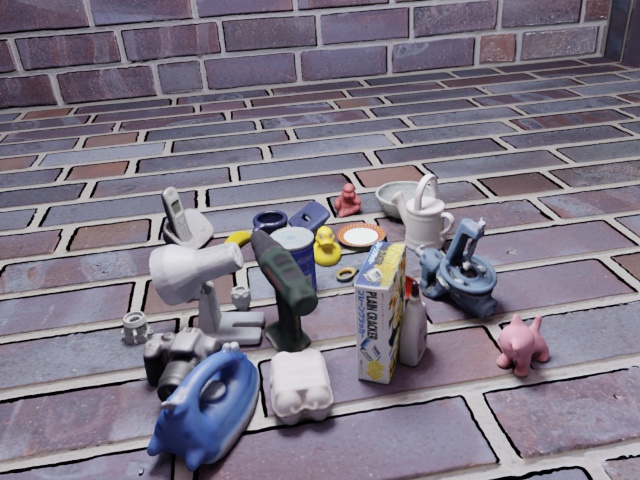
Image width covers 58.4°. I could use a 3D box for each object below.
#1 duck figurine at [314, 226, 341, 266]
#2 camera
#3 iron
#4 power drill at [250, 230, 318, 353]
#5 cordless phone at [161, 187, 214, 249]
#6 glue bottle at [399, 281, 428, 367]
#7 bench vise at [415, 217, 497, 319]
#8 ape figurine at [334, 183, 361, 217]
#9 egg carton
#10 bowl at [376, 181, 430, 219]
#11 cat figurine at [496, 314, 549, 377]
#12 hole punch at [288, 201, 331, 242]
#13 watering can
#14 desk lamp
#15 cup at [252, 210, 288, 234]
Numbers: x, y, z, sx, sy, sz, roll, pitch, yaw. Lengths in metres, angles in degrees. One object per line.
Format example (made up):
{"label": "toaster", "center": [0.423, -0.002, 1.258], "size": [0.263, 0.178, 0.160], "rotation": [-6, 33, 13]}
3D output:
{"label": "duck figurine", "center": [0.013, 0.005, 1.451], "size": [0.077, 0.086, 0.104], "rotation": [-6, 29, -4]}
{"label": "camera", "center": [-0.264, 0.232, 1.054], "size": [0.143, 0.101, 0.137], "rotation": [1, 29, 8]}
{"label": "iron", "center": [-0.180, 0.252, 0.965], "size": [0.118, 0.141, 0.259], "rotation": [9, 31, 22]}
{"label": "power drill", "center": [-0.076, 0.111, 1.141], "size": [0.076, 0.209, 0.228], "rotation": [-18, 32, -24]}
{"label": "cordless phone", "center": [-0.357, -0.065, 1.517], "size": [0.094, 0.185, 0.148], "rotation": [6, 30, 17]}
{"label": "glue bottle", "center": [0.178, 0.150, 1.078], "size": [0.037, 0.173, 0.078], "rotation": [12, 33, 27]}
{"label": "bench vise", "center": [0.280, 0.044, 1.211], "size": [0.206, 0.220, 0.122], "rotation": [15, 34, 31]}
{"label": "ape figurine", "center": [0.082, -0.120, 1.665], "size": [0.077, 0.092, 0.076], "rotation": [8, 31, 20]}
{"label": "egg carton", "center": [-0.036, 0.256, 1.017], "size": [0.107, 0.069, 0.150], "rotation": [-7, 29, -7]}
{"label": "bowl", "center": [0.242, -0.105, 1.638], "size": [0.167, 0.075, 0.167], "rotation": [-3, 29, 2]}
{"label": "cat figurine", "center": [0.372, 0.184, 1.053], "size": [0.128, 0.118, 0.067], "rotation": [-26, 36, -34]}
{"label": "hole punch", "center": [-0.028, -0.044, 1.539], "size": [0.101, 0.091, 0.108], "rotation": [-18, 32, -24]}
{"label": "watering can", "center": [0.260, -0.075, 1.457], "size": [0.172, 0.194, 0.101], "rotation": [7, 30, 18]}
{"label": "desk lamp", "center": [-0.226, 0.103, 1.167], "size": [0.203, 0.214, 0.118], "rotation": [-2, 29, 2]}
{"label": "cup", "center": [-0.133, -0.013, 1.491], "size": [0.091, 0.095, 0.118], "rotation": [13, 33, 28]}
